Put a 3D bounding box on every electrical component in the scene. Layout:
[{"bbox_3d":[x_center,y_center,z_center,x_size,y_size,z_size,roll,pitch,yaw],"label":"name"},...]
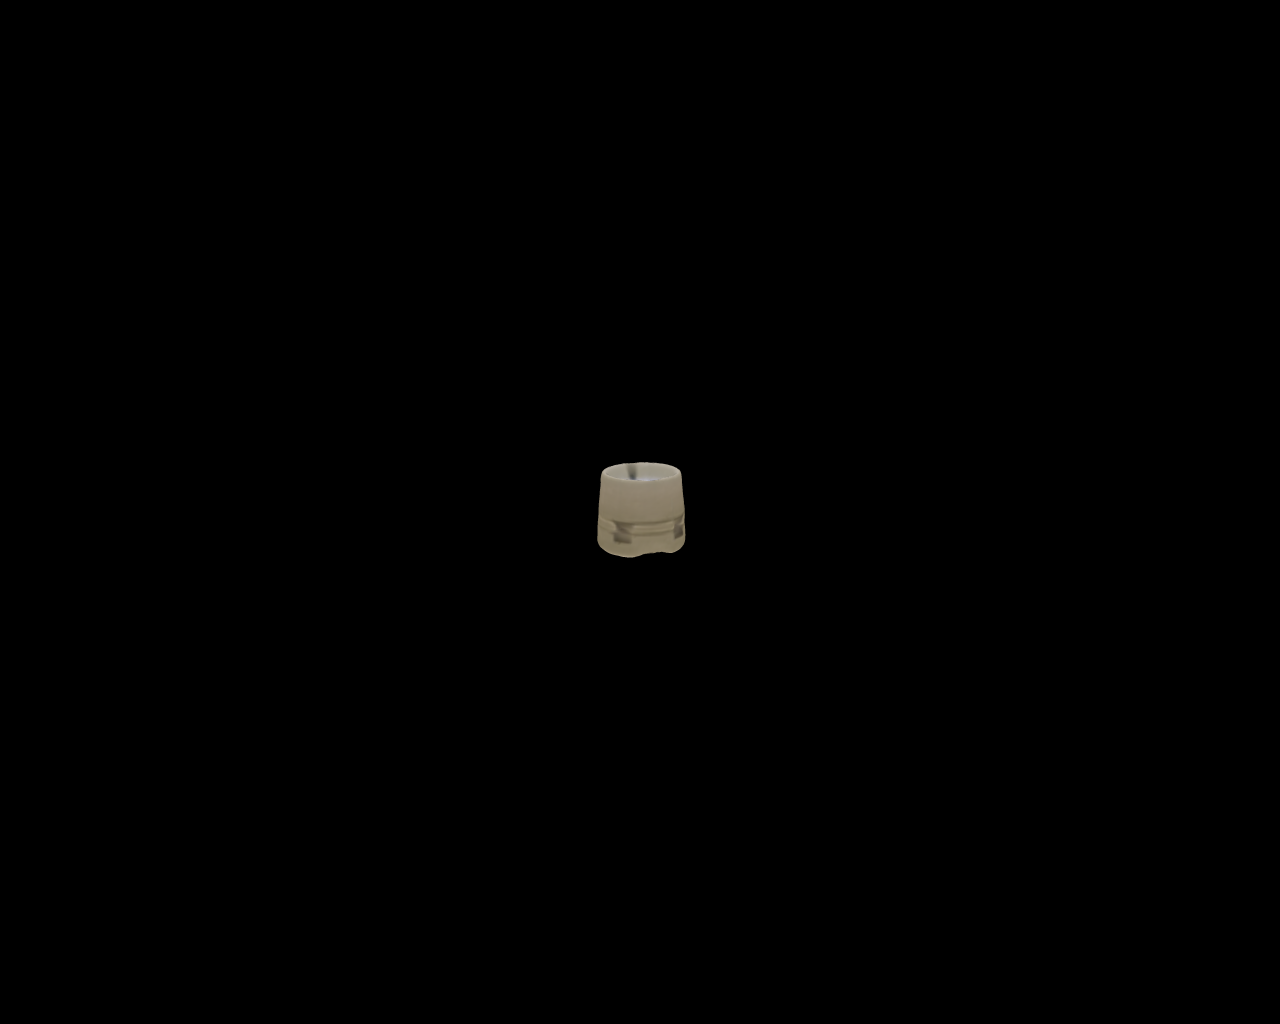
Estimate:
[{"bbox_3d":[0.001,-0.003,0.650,0.055,0.047,0.055,0,16,0],"label":"electrical component"}]
